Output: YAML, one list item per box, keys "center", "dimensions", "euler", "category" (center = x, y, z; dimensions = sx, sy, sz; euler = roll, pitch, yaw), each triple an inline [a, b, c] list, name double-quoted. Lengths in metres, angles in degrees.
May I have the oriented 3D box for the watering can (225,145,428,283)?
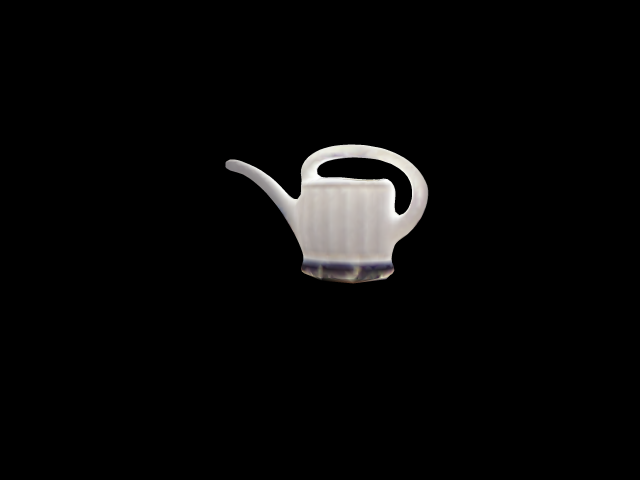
- center: [0.003, -0.043, 0.850]
  dimensions: [0.347, 0.224, 0.104]
  euler: [2, 3, 20]
  category: "watering can"
